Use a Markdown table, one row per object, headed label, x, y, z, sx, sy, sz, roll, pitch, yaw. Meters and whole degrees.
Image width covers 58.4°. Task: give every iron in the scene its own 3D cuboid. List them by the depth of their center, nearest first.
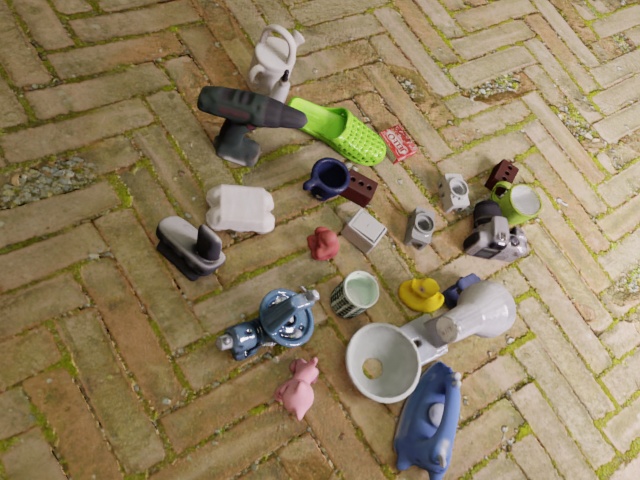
| label | x | y | z | sx | sy | sz | roll | pitch | yaw |
| --- | --- | --- | --- | --- | --- | --- | --- | --- | --- |
| iron | 0.243 | 0.350 | 1.163 | 0.119 | 0.141 | 0.258 | 24 | 61 | -7 |

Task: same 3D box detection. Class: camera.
| label | x | y | z | sx | sy | sz | roll | pitch | yaw |
| --- | --- | --- | --- | --- | --- | --- | --- | --- | --- |
| camera | 0.438 | -0.028 | 1.423 | 0.143 | 0.100 | 0.137 | 10 | 64 | -14 |

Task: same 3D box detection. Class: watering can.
| label | x | y | z | sx | sy | sz | roll | pitch | yaw |
| --- | --- | --- | --- | --- | --- | --- | --- | --- | --- |
| watering can | -0.106 | -0.440 | 1.365 | 0.101 | 0.194 | 0.173 | 23 | 62 | -8 |

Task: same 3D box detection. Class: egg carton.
| label | x | y | z | sx | sy | sz | roll | pitch | yaw |
| --- | --- | --- | --- | --- | --- | --- | --- | --- | --- |
| egg carton | -0.173 | -0.066 | 1.246 | 0.150 | 0.069 | 0.107 | 3 | 66 | -18 |

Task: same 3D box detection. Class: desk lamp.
| label | x | y | z | sx | sy | sz | roll | pitch | yaw |
| --- | --- | --- | --- | --- | --- | --- | --- | --- | --- |
| desk lamp | 0.280 | 0.184 | 1.209 | 0.204 | 0.213 | 0.118 | -22 | 75 | -26 |

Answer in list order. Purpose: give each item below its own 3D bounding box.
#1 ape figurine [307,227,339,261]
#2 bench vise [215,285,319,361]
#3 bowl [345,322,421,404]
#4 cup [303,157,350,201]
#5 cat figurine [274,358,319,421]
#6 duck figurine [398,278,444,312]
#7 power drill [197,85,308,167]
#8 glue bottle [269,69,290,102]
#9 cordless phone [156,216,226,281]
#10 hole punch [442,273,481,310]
| label | x | y | z | sx | sy | sz | roll | pitch | yaw |
| --- | --- | --- | --- | --- | --- | --- | --- | --- | --- |
| ape figurine | 0.012 | 0.005 | 1.266 | 0.076 | 0.092 | 0.078 | 28 | 61 | -5 |
| bench vise | -0.085 | 0.165 | 1.088 | 0.208 | 0.219 | 0.121 | -38 | 83 | -29 |
| bowl | 0.121 | 0.262 | 1.199 | 0.168 | 0.074 | 0.167 | 7 | 65 | -16 |
| cup | 0.003 | -0.125 | 1.319 | 0.118 | 0.095 | 0.091 | -25 | 77 | -27 |
| cat figurine | -0.038 | 0.284 | 1.109 | 0.067 | 0.117 | 0.128 | 31 | 61 | -3 |
| duck figurine | 0.240 | 0.117 | 1.298 | 0.105 | 0.086 | 0.077 | 21 | 62 | -9 |
| power drill | -0.158 | -0.250 | 1.254 | 0.230 | 0.208 | 0.075 | 18 | 62 | -11 |
| glue bottle | -0.096 | -0.340 | 1.336 | 0.037 | 0.173 | 0.078 | 27 | 61 | -6 |
| cordless phone | -0.250 | -0.008 | 1.128 | 0.147 | 0.185 | 0.094 | 38 | 61 | 1 |
| hole punch | 0.355 | 0.132 | 1.328 | 0.101 | 0.091 | 0.108 | -26 | 77 | -27 |
